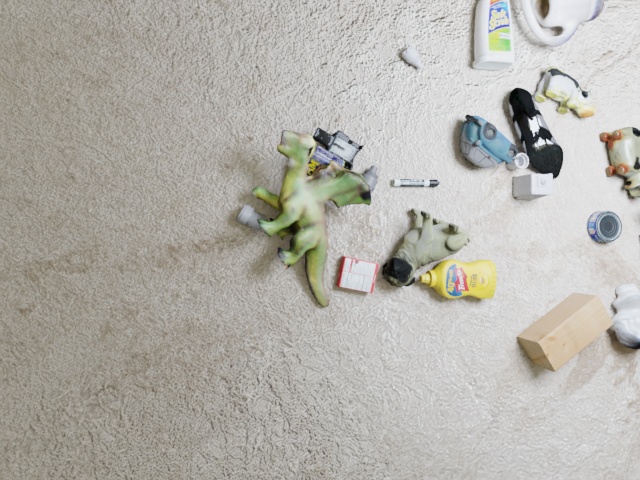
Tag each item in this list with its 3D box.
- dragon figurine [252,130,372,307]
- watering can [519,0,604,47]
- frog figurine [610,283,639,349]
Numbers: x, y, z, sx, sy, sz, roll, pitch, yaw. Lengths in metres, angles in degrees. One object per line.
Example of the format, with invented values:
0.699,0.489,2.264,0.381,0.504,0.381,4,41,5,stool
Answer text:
0.003,-0.057,1.132,0.242,0.404,0.124,-30,23,6,dragon figurine
0.611,-0.678,1.338,0.225,0.347,0.104,-12,1,-15,watering can
0.832,0.204,1.374,0.138,0.162,0.120,-23,-32,-5,frog figurine
